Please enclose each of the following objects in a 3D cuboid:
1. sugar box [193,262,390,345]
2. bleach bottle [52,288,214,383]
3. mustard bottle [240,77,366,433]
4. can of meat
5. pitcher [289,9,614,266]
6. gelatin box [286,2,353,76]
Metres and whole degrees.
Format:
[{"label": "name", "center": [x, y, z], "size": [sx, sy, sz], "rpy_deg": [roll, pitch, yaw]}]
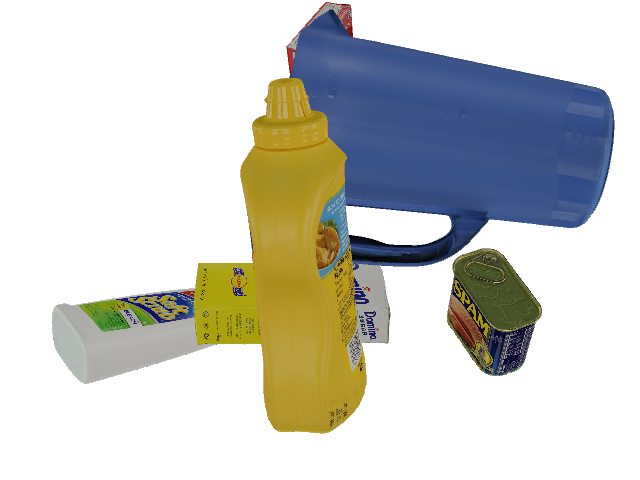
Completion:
[{"label": "sugar box", "center": [-0.027, 0.056, 0.991], "size": [0.176, 0.048, 0.093], "rpy_deg": [-3, 27, -2]}, {"label": "bleach bottle", "center": [-0.174, 0.093, 1.237], "size": [0.250, 0.068, 0.103], "rpy_deg": [-13, 32, -31]}, {"label": "mustard bottle", "center": [-0.010, 0.005, 0.601], "size": [0.058, 0.192, 0.096], "rpy_deg": [0, 20, 14]}, {"label": "can of meat", "center": [0.170, 0.074, 1.068], "size": [0.057, 0.102, 0.084], "rpy_deg": [-18, -39, -17]}, {"label": "pitcher", "center": [0.088, -0.068, 0.809], "size": [0.243, 0.149, 0.145], "rpy_deg": [9, 39, 1]}, {"label": "gelatin box", "center": [0.003, -0.171, 1.003], "size": [0.030, 0.073, 0.089], "rpy_deg": [14, 45, 22]}]
